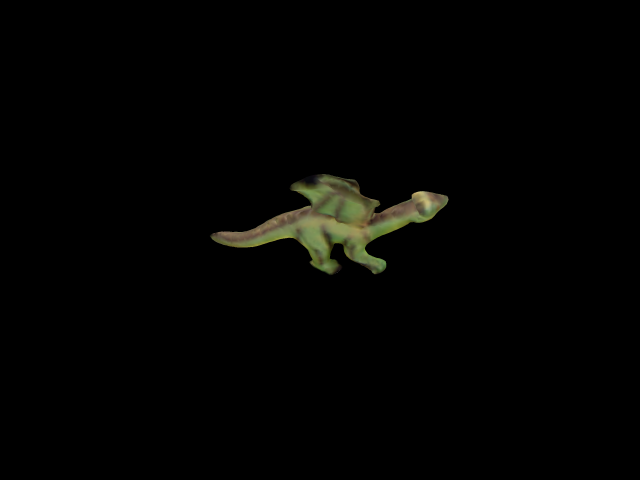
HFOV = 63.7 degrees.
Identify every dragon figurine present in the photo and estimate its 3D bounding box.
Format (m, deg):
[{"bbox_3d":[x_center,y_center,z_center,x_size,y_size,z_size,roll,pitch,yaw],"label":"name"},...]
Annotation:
[{"bbox_3d":[0.003,-0.043,0.850,0.410,0.125,0.237,0,-30,0],"label":"dragon figurine"}]
